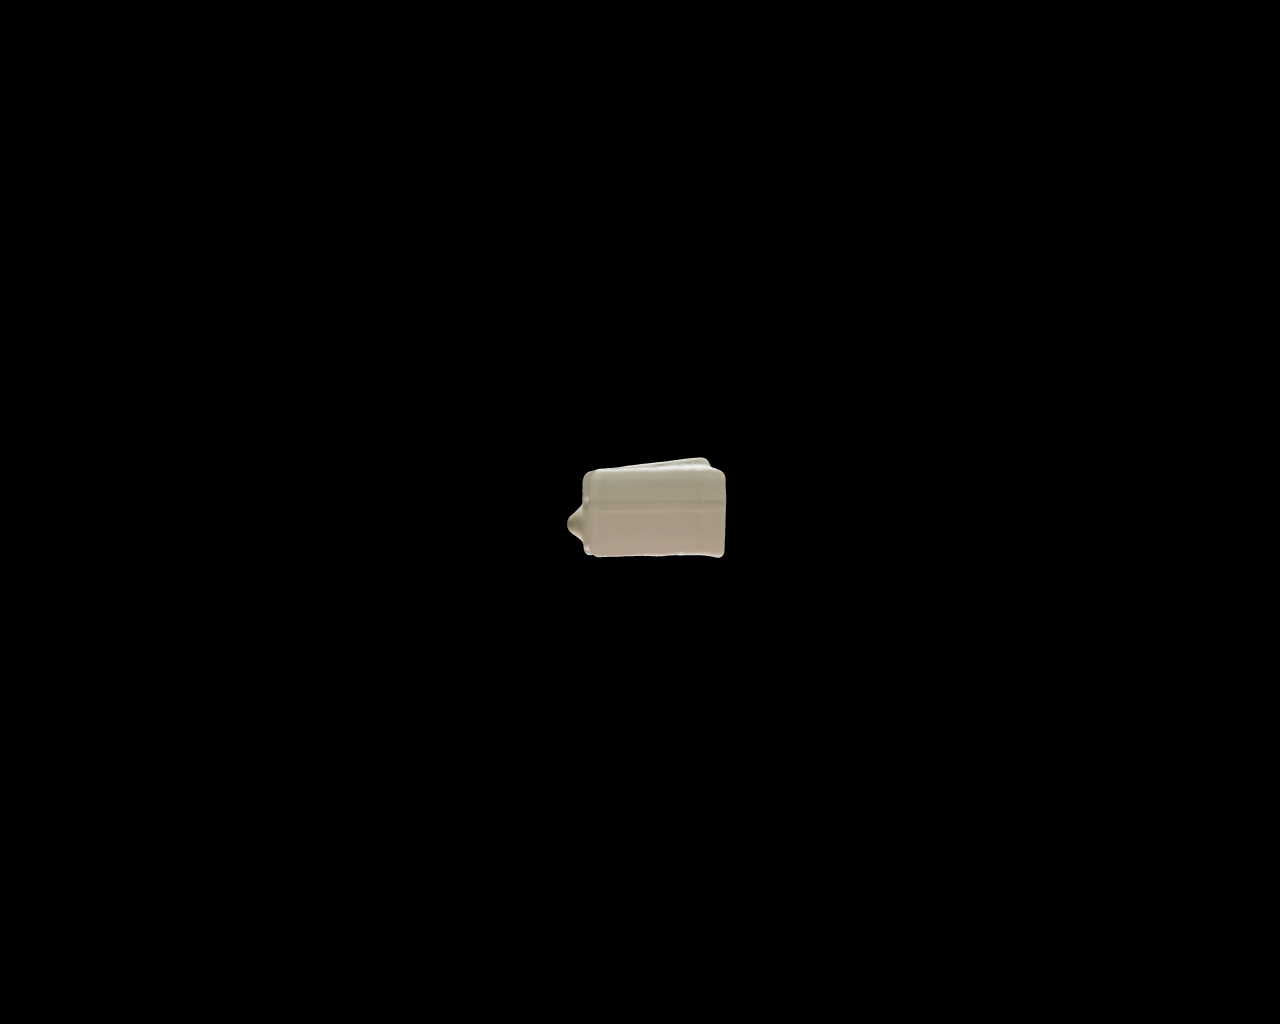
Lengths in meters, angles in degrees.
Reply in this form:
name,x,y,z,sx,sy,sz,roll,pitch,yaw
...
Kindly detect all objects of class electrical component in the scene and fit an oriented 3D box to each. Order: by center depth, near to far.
name,x,y,z,sx,sy,sz,roll,pitch,yaw
electrical component,0.001,-0.003,0.650,0.096,0.061,0.061,0,0,-9
